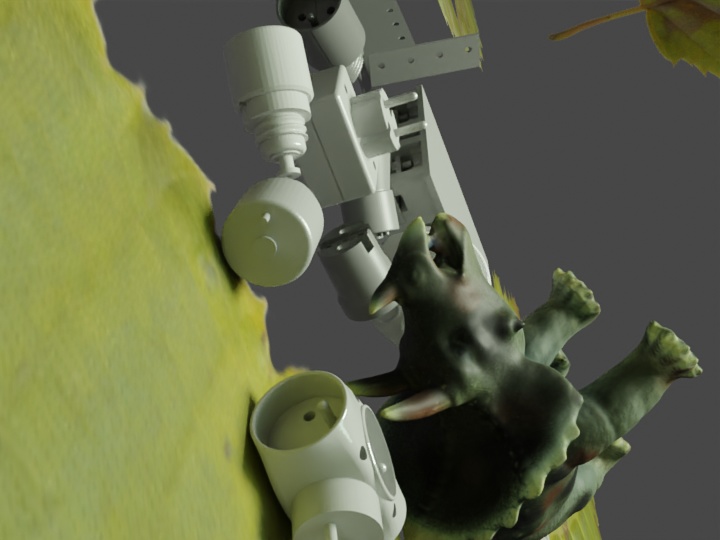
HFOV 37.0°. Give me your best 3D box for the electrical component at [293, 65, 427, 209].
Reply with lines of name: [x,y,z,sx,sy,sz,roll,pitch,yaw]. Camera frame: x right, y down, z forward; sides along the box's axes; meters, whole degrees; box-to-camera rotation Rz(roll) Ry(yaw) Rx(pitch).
electrical component: [0.000,-0.082,0.623,0.047,0.077,0.065,-84,156,-58]

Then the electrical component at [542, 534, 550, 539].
electrical component: [0.118,0.240,0.808,0.078,0.057,0.113,37,40,-70]

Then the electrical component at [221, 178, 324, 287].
electrical component: [-0.036,-0.022,0.485,0.078,0.040,0.040,-73,146,-67]

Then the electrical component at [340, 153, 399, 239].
electrical component: [0.003,-0.051,0.688,0.044,0.044,0.065,-15,94,-77]

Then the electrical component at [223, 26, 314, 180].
electrical component: [-0.042,-0.082,0.527,0.040,0.040,0.078,30,46,-72]

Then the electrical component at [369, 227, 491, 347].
electrical component: [0.041,0.012,0.689,0.051,0.080,0.080,-4,79,-72]

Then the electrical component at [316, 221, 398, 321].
electrical component: [0.000,0.000,0.621,0.040,0.040,0.046,-84,150,-58]

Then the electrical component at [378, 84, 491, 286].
electrical component: [0.048,-0.027,0.804,0.105,0.060,0.186,-91,161,-47]

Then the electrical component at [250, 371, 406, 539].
electrical component: [-0.010,0.095,0.445,0.079,0.044,0.077,-99,167,-51]

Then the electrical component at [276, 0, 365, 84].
electrical component: [-0.020,-0.152,0.695,0.081,0.043,0.043,48,29,-64]
